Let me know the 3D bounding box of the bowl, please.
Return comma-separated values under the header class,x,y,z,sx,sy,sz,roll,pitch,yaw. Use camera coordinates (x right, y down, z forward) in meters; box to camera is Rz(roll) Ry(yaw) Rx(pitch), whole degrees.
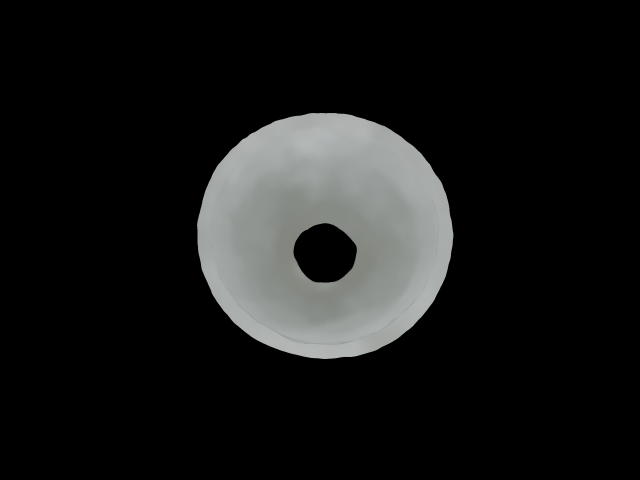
class,x,y,z,sx,sy,sz,roll,pitch,yaw
bowl,0.004,0.001,0.400,0.167,0.075,0.167,0,74,0
